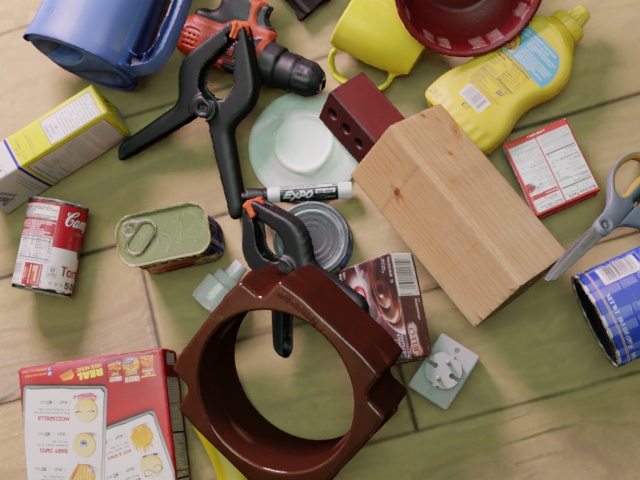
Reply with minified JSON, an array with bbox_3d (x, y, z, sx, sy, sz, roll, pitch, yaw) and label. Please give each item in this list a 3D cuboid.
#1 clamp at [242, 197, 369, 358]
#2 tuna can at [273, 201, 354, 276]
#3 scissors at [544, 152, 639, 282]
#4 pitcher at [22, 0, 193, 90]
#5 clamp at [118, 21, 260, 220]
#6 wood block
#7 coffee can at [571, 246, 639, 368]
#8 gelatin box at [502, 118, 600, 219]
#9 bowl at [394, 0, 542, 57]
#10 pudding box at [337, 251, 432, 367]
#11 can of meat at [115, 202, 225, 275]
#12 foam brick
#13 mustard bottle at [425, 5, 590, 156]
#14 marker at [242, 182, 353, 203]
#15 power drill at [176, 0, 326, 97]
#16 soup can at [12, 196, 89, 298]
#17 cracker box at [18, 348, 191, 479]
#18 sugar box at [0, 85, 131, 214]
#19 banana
[{"bbox_3d":[-0.038,0.039,1.126,0.120,0.039,0.171,-39,80,20],"label":"clamp"},{"bbox_3d":[-0.008,0.001,1.162,0.086,0.033,0.086,-1,81,8],"label":"tuna can"},{"bbox_3d":[0.307,-0.007,1.087,0.096,0.016,0.201,34,62,-1],"label":"scissors"},{"bbox_3d":[-0.216,-0.297,1.195,0.149,0.145,0.243,24,81,-18],"label":"pitcher"},{"bbox_3d":[-0.132,-0.144,1.175,0.165,0.036,0.210,20,107,13],"label":"clamp"},{"bbox_3d":[0.141,-0.027,1.100,0.090,0.091,0.206,-27,74,-42],"label":"wood block"},{"bbox_3d":[0.338,0.053,1.067,0.140,0.102,0.103,-25,78,4],"label":"coffee can"},{"bbox_3d":[0.246,-0.074,1.139,0.073,0.030,0.089,-24,78,3],"label":"gelatin box"},{"bbox_3d":[0.151,-0.276,1.112,0.162,0.055,0.162,-3,118,-5],"label":"bowl"},{"bbox_3d":[0.066,0.076,1.113,0.090,0.039,0.113,-22,72,48],"label":"pudding box"},{"bbox_3d":[-0.160,0.001,1.159,0.102,0.084,0.057,-12,80,6],"label":"can of meat"},{"bbox_3d":[0.046,-0.132,1.157,0.051,0.053,0.078,-35,77,-26],"label":"foam brick"},{"bbox_3d":[0.213,-0.183,1.147,0.191,0.058,0.096,-41,71,1],"label":"mustard bottle"},{"bbox_3d":[-0.025,-0.051,1.167,0.121,0.020,0.020,-4,80,-2],"label":"marker"},{"bbox_3d":[-0.056,-0.266,1.180,0.184,0.057,0.188,22,99,13],"label":"power drill"},{"bbox_3d":[-0.300,0.008,1.187,0.068,0.068,0.102,9,83,10],"label":"soup can"},{"bbox_3d":[-0.226,0.232,1.139,0.164,0.072,0.214,-9,81,8],"label":"cracker box"},{"bbox_3d":[-0.305,-0.099,1.193,0.176,0.093,0.048,-29,77,2],"label":"sugar box"},{"bbox_3d":[-0.103,0.259,1.133,0.069,0.037,0.198,-8,80,6],"label":"banana"}]
